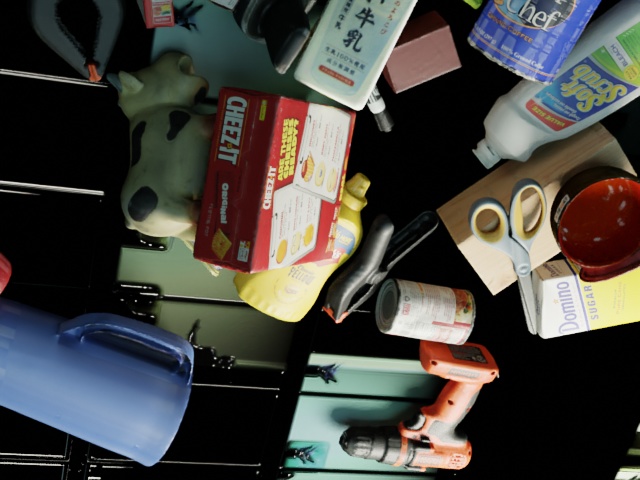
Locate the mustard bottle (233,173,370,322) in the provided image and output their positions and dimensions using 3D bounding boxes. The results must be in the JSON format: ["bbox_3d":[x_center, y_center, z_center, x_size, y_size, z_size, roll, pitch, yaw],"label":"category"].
[{"bbox_3d":[-0.008,0.002,1.208,0.096,0.058,0.192,27,110,-32],"label":"mustard bottle"}]

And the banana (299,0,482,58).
[{"bbox_3d":[0.061,-0.237,1.086,0.198,0.037,0.069,-20,80,6],"label":"banana"}]

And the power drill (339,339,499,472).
[{"bbox_3d":[0.133,0.213,1.366,0.184,0.057,0.188,9,120,-22],"label":"power drill"}]

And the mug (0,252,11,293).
[{"bbox_3d":[-0.391,0.029,1.128,0.117,0.093,0.081,-12,133,30],"label":"mug"}]

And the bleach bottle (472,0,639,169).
[{"bbox_3d":[0.281,-0.161,1.175,0.251,0.068,0.102,-38,110,12],"label":"bleach bottle"}]

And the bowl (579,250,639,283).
[{"bbox_3d":[0.360,-0.017,1.240,0.162,0.162,0.055,-33,97,7],"label":"bowl"}]

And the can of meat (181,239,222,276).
[{"bbox_3d":[-0.112,-0.024,1.171,0.084,0.057,0.102,-35,121,6],"label":"can of meat"}]

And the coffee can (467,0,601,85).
[{"bbox_3d":[0.229,-0.245,1.092,0.102,0.103,0.140,19,114,-22],"label":"coffee can"}]

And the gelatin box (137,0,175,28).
[{"bbox_3d":[-0.158,-0.250,1.010,0.030,0.089,0.073,-7,121,-12],"label":"gelatin box"}]

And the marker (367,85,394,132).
[{"bbox_3d":[0.051,-0.166,1.146,0.020,0.020,0.121,-27,122,4],"label":"marker"}]

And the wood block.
[{"bbox_3d":[0.251,-0.044,1.222,0.206,0.090,0.090,-35,121,9],"label":"wood block"}]

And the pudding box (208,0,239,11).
[{"bbox_3d":[-0.087,-0.286,1.001,0.039,0.090,0.114,9,123,-49],"label":"pudding box"}]

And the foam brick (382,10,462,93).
[{"bbox_3d":[0.100,-0.197,1.119,0.078,0.053,0.051,-22,122,1],"label":"foam brick"}]

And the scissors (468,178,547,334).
[{"bbox_3d":[0.207,0.025,1.189,0.096,0.016,0.202,-3,119,-8],"label":"scissors"}]

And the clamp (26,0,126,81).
[{"bbox_3d":[-0.232,-0.256,1.020,0.164,0.036,0.210,-18,122,0],"label":"clamp"}]

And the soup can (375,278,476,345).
[{"bbox_3d":[0.126,0.086,1.281,0.102,0.068,0.069,10,117,-18],"label":"soup can"}]

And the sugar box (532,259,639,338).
[{"bbox_3d":[0.354,0.063,1.333,0.176,0.048,0.093,-12,122,-7],"label":"sugar box"}]

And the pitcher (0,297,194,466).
[{"bbox_3d":[-0.269,0.147,1.196,0.242,0.145,0.149,25,79,-21],"label":"pitcher"}]

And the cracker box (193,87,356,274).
[{"bbox_3d":[-0.040,-0.060,1.055,0.072,0.213,0.164,12,97,20],"label":"cracker box"}]

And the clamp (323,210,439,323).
[{"bbox_3d":[0.067,0.026,1.239,0.120,0.039,0.172,-7,143,-45],"label":"clamp"}]
